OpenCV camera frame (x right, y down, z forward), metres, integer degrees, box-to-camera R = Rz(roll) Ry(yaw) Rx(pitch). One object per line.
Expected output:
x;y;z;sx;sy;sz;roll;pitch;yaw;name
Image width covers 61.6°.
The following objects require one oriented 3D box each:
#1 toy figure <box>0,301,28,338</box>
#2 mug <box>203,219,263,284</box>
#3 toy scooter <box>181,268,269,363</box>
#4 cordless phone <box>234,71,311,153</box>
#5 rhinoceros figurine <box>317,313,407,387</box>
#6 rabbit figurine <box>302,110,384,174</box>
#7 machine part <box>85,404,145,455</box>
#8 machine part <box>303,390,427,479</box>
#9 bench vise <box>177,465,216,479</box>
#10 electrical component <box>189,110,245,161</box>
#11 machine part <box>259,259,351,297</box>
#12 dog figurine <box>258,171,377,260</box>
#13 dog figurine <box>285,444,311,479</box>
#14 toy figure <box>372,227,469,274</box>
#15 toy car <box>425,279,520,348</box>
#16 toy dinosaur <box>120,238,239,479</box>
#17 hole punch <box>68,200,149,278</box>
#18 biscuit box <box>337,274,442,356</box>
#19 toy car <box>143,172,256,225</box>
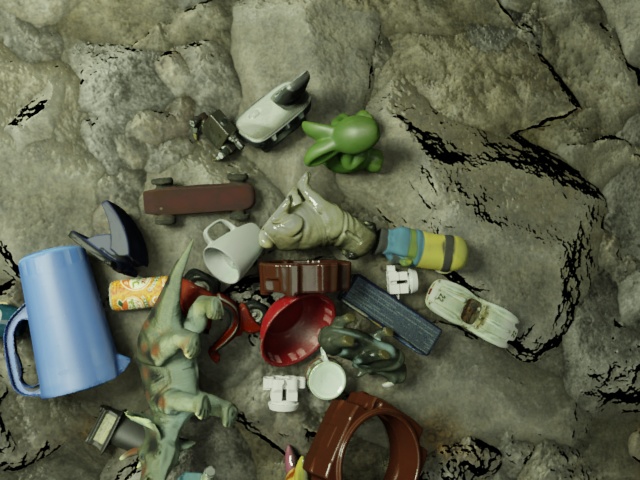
-0.593;0.133;0.931;0.154;0.064;0.057;9;130;-8;toy figure
-0.157;0.009;0.981;0.109;0.081;0.107;49;47;-3;mug
-0.195;0.144;0.981;0.184;0.075;0.135;31;85;-11;toy scooter
-0.076;-0.232;0.958;0.146;0.184;0.088;-40;98;-8;cordless phone
0.086;0.211;0.993;0.190;0.073;0.112;28;128;-19;rhinoceros figurine
0.046;-0.189;0.980;0.159;0.170;0.121;-4;88;-9;rabbit figurine
-0.344;0.355;0.968;0.139;0.039;0.084;23;76;-5;machine part
0.086;0.393;0.963;0.201;0.087;0.201;40;64;-24;machine part
-0.240;0.465;0.914;0.224;0.129;0.240;15;119;-15;bench vise
-0.194;-0.194;1.000;0.045;0.078;0.102;-44;101;-32;electrical component
-0.028;0.064;0.962;0.179;0.179;0.056;-1;91;-9;machine part
0.000;-0.005;0.984;0.190;0.121;0.172;39;73;-6;dog figurine
-0.071;0.490;0.964;0.191;0.108;0.219;5;82;-21;dog figurine
0.196;0.019;1.035;0.180;0.089;0.082;12;92;-10;toy figure
0.303;0.145;1.062;0.202;0.056;0.073;28;84;-6;toy car
-0.253;0.209;0.907;0.192;0.131;0.404;-7;84;24;toy dinosaur
-0.351;0.001;0.938;0.116;0.142;0.092;38;79;6;hole punch
0.134;0.144;1.035;0.202;0.059;0.063;35;82;-5;biscuit box
-0.221;-0.076;0.995;0.202;0.053;0.089;-5;102;-11;toy car
